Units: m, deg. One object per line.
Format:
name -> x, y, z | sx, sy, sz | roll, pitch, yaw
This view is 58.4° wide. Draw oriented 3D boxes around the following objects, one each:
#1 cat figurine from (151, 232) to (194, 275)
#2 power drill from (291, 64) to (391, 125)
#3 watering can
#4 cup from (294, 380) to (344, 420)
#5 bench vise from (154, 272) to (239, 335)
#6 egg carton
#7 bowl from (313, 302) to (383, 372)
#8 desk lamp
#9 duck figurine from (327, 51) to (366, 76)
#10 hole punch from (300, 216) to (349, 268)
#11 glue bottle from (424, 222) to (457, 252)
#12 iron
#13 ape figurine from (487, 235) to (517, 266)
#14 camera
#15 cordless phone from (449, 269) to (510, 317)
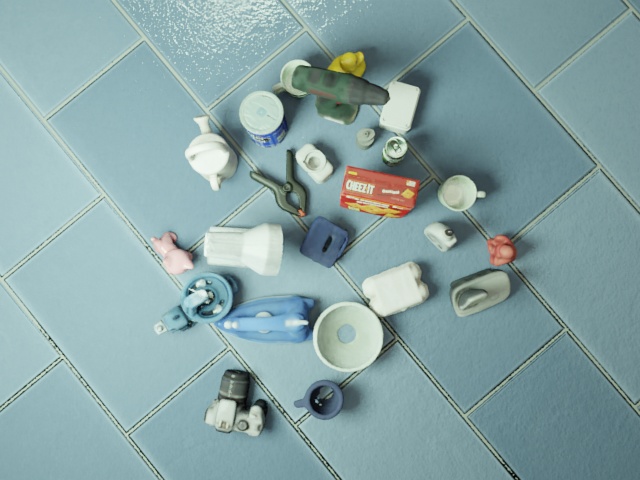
cat figurine -> -0.357, 0.037, 1.377 | 0.067, 0.117, 0.128 | -44, 87, -2
power drill -> 0.048, -0.341, 1.351 | 0.229, 0.208, 0.076 | 17, 87, 2
watering can -> -0.264, -0.208, 1.353 | 0.101, 0.194, 0.173 | -33, 86, -1
cup -> -0.002, 0.376, 1.364 | 0.117, 0.095, 0.092 | -11, 86, 0
bench vise -> -0.287, 0.162, 1.318 | 0.121, 0.219, 0.207 | 39, 88, 3
egg carton -> 0.184, 0.122, 1.390 | 0.150, 0.069, 0.107 | -22, 86, -1
bowl -> 0.067, 0.230, 1.382 | 0.167, 0.074, 0.167 | 0, 86, 1
desk lamp -> -0.179, 0.020, 1.328 | 0.203, 0.213, 0.118 | 4, 86, 1
duck figurine -> 0.065, -0.432, 1.417 | 0.104, 0.086, 0.077 | -26, 86, -1
hole punch -> 0.013, 0.005, 1.389 | 0.101, 0.091, 0.109 | 27, 87, 2
glue bottle -> 0.291, -0.011, 1.345 | 0.037, 0.173, 0.078 | -42, 87, -2
iron -> -0.139, 0.196, 1.353 | 0.258, 0.141, 0.119 | -4, 86, 1
ape figurine -> 0.442, 0.028, 1.382 | 0.076, 0.092, 0.078 | 29, 87, 3
camera -> -0.194, 0.385, 1.363 | 0.143, 0.101, 0.137 | 10, 87, 1
cordless phone -> 0.383, 0.123, 1.330 | 0.147, 0.185, 0.094 | -25, 86, -1
